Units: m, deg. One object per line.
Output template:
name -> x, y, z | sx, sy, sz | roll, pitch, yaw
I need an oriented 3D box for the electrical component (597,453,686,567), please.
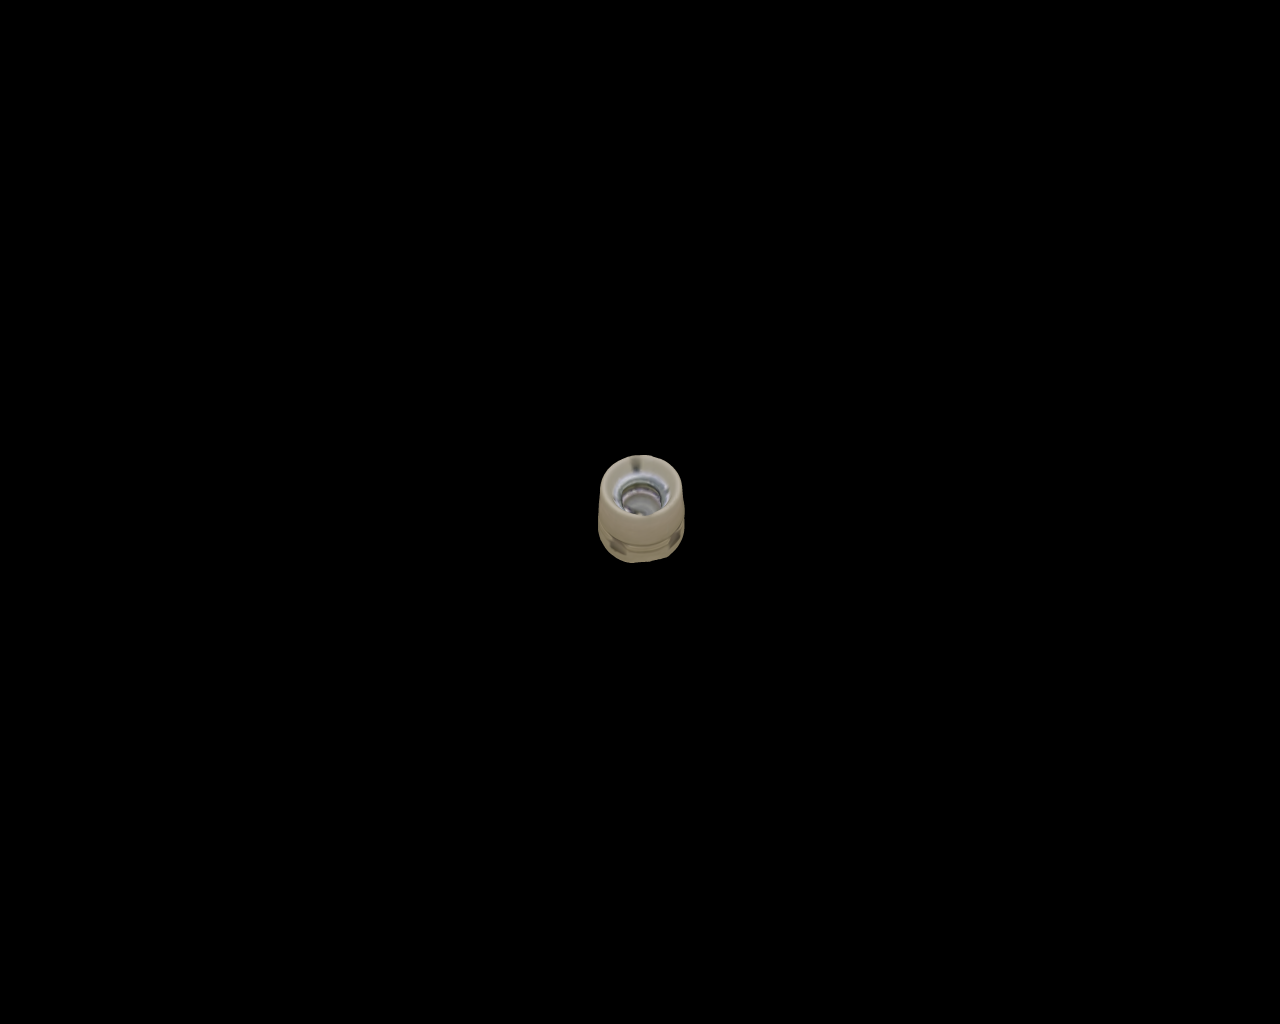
electrical component -> 0.001, -0.003, 0.650 | 0.055, 0.055, 0.047 | 0, -36, 0
